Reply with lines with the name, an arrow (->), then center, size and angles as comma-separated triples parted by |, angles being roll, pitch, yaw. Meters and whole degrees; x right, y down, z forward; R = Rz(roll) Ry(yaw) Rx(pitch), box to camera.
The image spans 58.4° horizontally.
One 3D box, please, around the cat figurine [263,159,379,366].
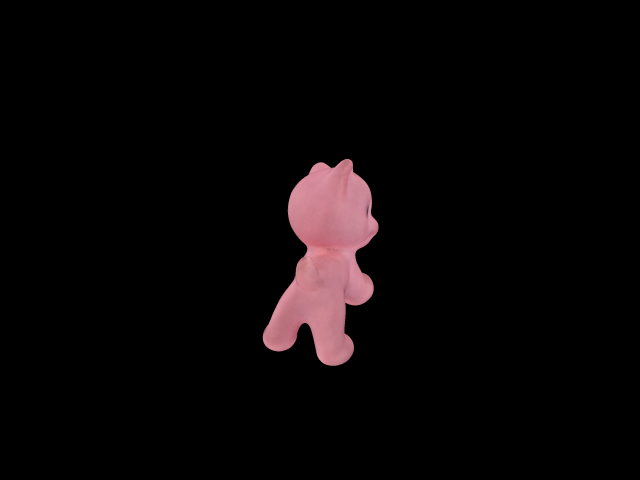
cat figurine -> 0.004, 0.001, 0.400 | 0.067, 0.118, 0.128 | 8, 36, 12
